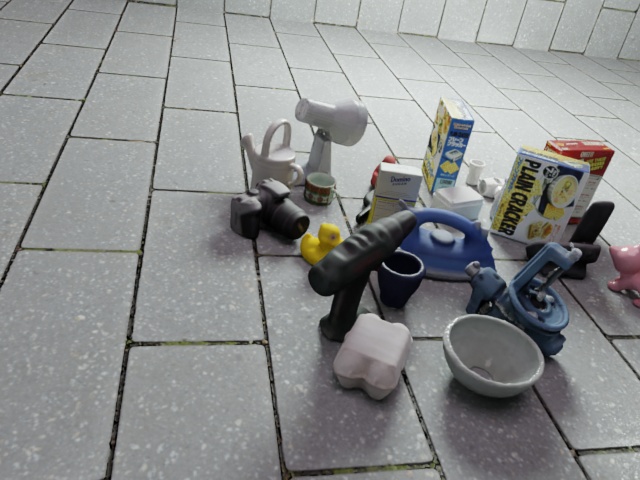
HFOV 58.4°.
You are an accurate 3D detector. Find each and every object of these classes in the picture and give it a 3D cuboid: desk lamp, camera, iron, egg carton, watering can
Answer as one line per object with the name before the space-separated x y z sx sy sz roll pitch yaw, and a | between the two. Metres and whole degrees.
desk lamp | 0.004 -0.255 1.436 0.204 0.213 0.117 -10 38 -27
camera | -0.098 -0.061 1.218 0.143 0.101 0.136 -23 46 -40
iron | 0.262 -0.003 1.195 0.258 0.141 0.118 10 33 0
egg carton | 0.087 0.184 0.930 0.107 0.069 0.150 18 34 12
watering can | -0.112 -0.191 1.325 0.172 0.194 0.101 15 33 7

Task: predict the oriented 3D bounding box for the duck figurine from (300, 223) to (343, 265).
duck figurine | 0.011 0.004 1.165 0.104 0.086 0.078 26 36 22

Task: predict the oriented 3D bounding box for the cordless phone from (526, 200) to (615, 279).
cordless phone | 0.548 -0.014 1.251 0.148 0.185 0.094 2 34 -13

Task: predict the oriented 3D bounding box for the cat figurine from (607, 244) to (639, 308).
cat figurine | 0.679 0.064 1.231 0.067 0.118 0.127 -17 42 -35

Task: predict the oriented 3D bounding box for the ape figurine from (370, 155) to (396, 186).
ape figurine | 0.169 -0.174 1.471 0.078 0.092 0.076 2 34 -13

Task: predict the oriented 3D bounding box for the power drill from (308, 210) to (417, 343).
power drill | 0.069 0.065 0.977 0.075 0.208 0.230 33 40 31

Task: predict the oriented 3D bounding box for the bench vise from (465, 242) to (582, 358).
bench vise | 0.357 0.085 1.017 0.207 0.220 0.122 20 35 15

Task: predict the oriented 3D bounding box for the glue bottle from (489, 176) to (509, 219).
glue bottle | 0.478 -0.128 1.414 0.078 0.173 0.037 -8 37 -26

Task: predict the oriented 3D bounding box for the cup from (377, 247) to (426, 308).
cup | 0.144 0.073 1.090 0.092 0.095 0.117 5 34 -8

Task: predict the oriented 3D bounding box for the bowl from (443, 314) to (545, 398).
bowl | 0.277 0.204 0.949 0.167 0.075 0.167 7 33 -5
